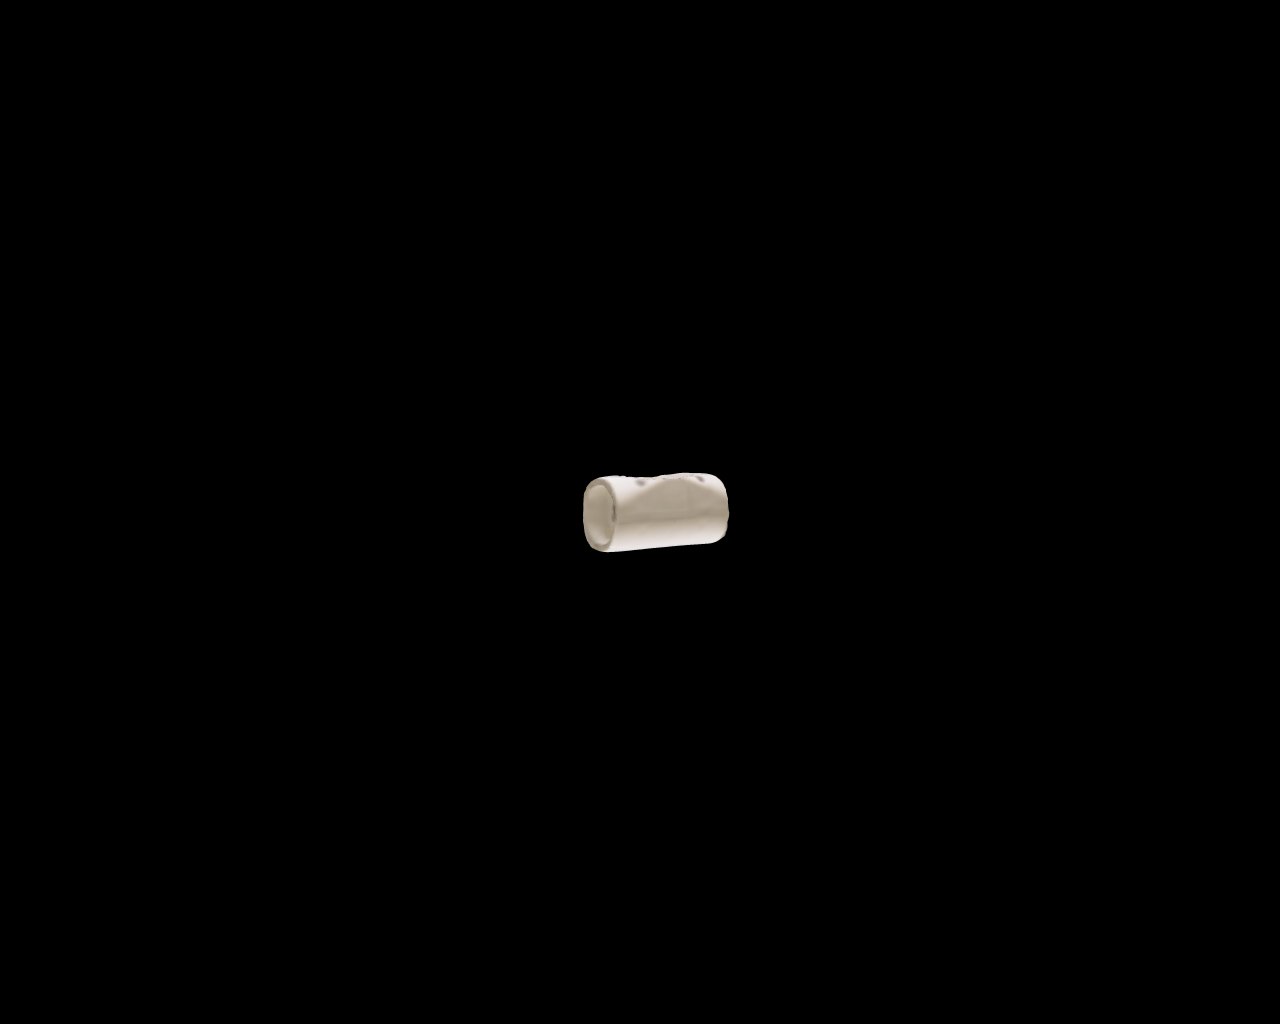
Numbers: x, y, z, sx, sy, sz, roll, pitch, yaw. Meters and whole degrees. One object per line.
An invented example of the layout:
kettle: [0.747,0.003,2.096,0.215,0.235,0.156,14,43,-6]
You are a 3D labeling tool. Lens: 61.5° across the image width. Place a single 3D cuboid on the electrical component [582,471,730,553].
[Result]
electrical component: [0.001,-0.003,0.650,0.077,0.044,0.079,-4,8,-29]
